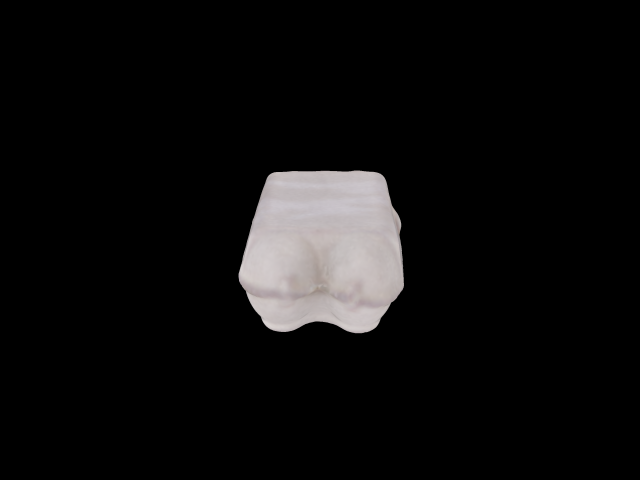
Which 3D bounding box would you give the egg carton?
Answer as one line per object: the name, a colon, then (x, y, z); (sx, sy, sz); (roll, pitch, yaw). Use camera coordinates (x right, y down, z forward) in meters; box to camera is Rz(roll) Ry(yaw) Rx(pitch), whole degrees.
egg carton: (0.004, 0.001, 0.400); (0.107, 0.069, 0.150); (0, 28, 0)
